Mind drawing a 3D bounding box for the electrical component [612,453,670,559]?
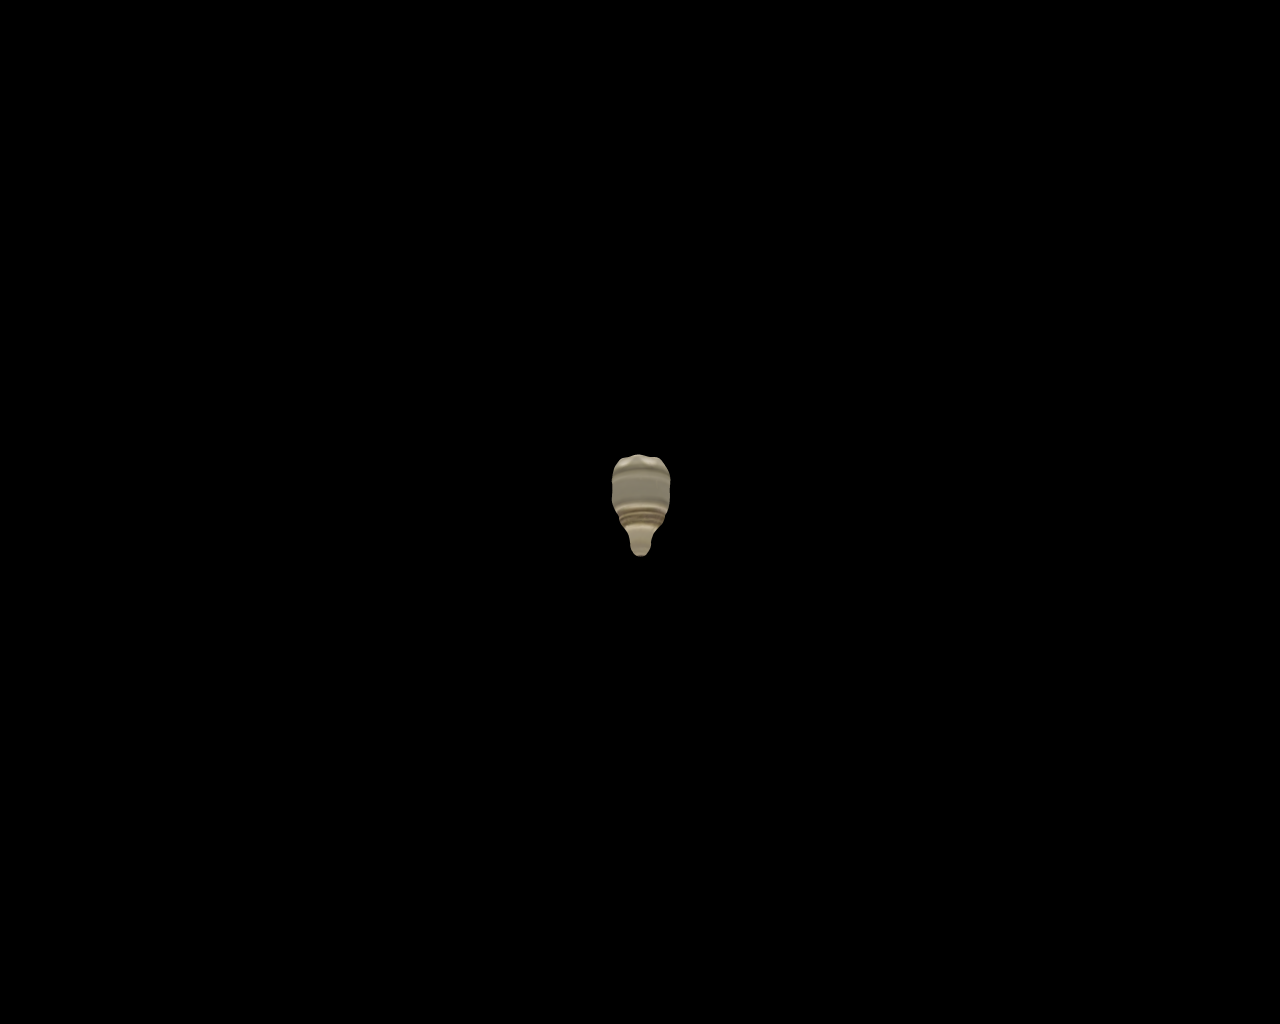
[{"bbox_3d":[0.001,-0.003,0.650,0.035,0.061,0.035,0,-16,0],"label":"electrical component"}]
